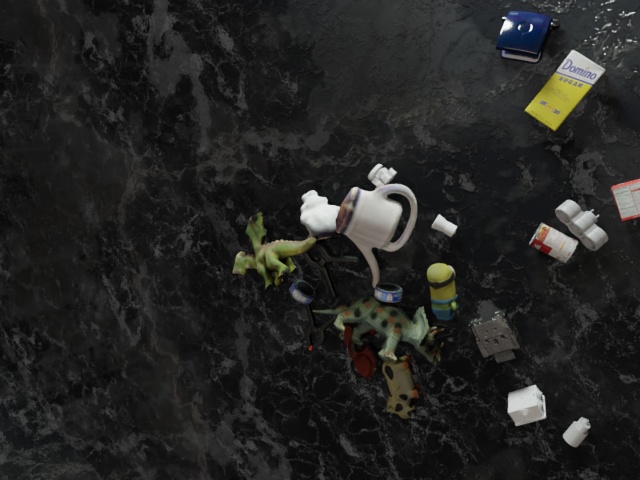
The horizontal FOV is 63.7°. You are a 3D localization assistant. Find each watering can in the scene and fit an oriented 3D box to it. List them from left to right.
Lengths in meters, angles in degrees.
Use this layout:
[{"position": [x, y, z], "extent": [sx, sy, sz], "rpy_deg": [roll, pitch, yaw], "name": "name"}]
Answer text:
[{"position": [0.149, -0.021, 1.532], "extent": [0.224, 0.106, 0.341], "rpy_deg": [21, 115, -3], "name": "watering can"}]

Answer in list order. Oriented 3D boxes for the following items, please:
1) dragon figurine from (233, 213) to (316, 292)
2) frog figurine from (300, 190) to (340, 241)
[{"position": [-0.172, 0.021, 1.699], "extent": [0.245, 0.123, 0.403], "rpy_deg": [56, 130, 14], "name": "dragon figurine"}, {"position": [0.005, -0.081, 1.603], "extent": [0.137, 0.122, 0.160], "rpy_deg": [-11, 87, -5], "name": "frog figurine"}]
